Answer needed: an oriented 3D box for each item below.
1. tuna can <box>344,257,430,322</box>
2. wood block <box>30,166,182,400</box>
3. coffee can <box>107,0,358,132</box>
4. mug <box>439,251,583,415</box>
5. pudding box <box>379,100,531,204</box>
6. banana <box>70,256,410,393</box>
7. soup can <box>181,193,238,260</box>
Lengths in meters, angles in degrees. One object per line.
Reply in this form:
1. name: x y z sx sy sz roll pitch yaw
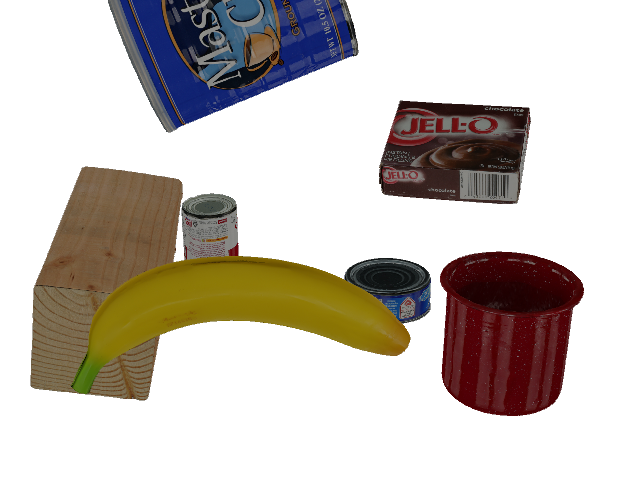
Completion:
1. tuna can: 0.065 0.048 1.041 0.086 0.034 0.086 -1 23 0
2. wood block: -0.167 0.027 0.859 0.090 0.091 0.206 8 27 -6
3. coffee can: -0.058 -0.146 0.717 0.140 0.103 0.103 -22 0 -1
4. mug: 0.123 0.058 0.724 0.093 0.081 0.117 -1 25 -3
5. pudding box: 0.111 -0.074 0.876 0.113 0.039 0.090 6 44 12
6. banana: -0.046 0.041 0.615 0.197 0.069 0.037 -5 20 -7
7. soup can: -0.133 0.002 1.296 0.068 0.102 0.068 0 26 0
